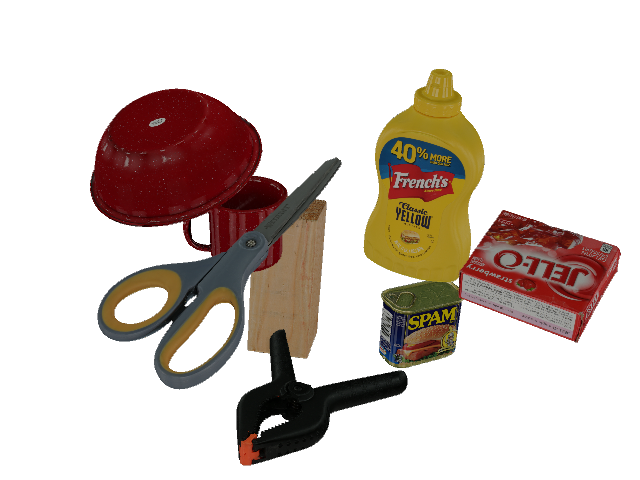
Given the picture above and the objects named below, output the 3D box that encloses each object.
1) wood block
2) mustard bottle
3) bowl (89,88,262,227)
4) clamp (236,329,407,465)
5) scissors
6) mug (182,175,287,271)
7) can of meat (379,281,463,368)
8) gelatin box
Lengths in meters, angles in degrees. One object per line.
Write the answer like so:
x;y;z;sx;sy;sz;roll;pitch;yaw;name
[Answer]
-0.048;0.049;1.500;0.090;0.206;0.090;7;22;6;wood block
0.095;-0.060;0.949;0.096;0.192;0.058;17;32;20;mustard bottle
-0.136;-0.086;0.946;0.162;0.055;0.162;-9;43;8;bowl
-0.013;0.165;1.089;0.165;0.036;0.209;12;28;18;clamp
-0.063;0.006;0.654;0.096;0.016;0.201;12;48;15;scissors
-0.095;-0.016;1.191;0.117;0.081;0.093;-7;29;-14;mug
0.122;0.102;1.310;0.101;0.084;0.057;-10;30;-26;can of meat
0.149;0.022;0.729;0.089;0.030;0.073;20;47;24;gelatin box
